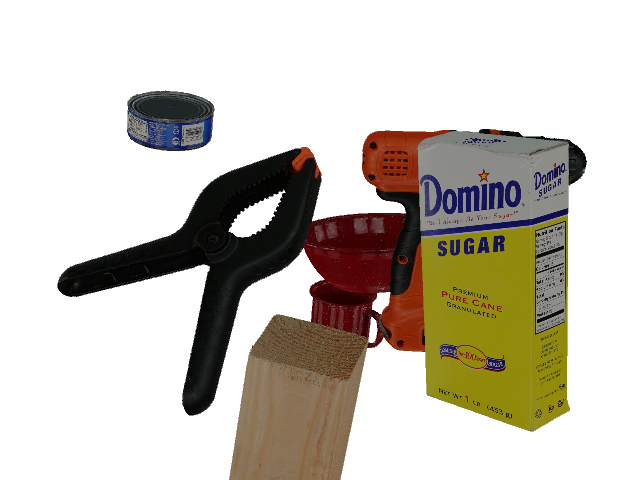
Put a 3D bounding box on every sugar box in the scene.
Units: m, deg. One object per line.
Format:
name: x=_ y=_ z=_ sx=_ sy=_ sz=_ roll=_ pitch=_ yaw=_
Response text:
sugar box: x=0.109 y=0.023 z=0.676 sx=0.048 sy=0.176 sz=0.094 roll=-19 pitch=20 yaw=-39

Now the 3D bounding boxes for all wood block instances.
wood block: x=-0.025 y=0.183 z=0.955 sx=0.090 sy=0.206 sz=0.090 roll=14 pitch=23 yaw=9

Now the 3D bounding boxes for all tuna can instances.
tuna can: x=-0.149 y=-0.119 z=1.061 sx=0.086 sy=0.034 sz=0.086 roll=6 pitch=26 yaw=-3

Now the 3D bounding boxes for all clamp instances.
clamp: x=-0.084 y=0.007 z=0.787 sx=0.165 sy=0.210 sz=0.036 roll=30 pitch=-19 yaw=27

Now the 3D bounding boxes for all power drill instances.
power drill: x=0.123 y=-0.001 z=0.892 sx=0.184 sy=0.188 sz=0.057 roll=2 pitch=14 yaw=-1

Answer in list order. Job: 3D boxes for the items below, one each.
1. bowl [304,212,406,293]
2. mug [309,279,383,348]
bowl: x=0.055 y=0.015 z=1.086 sx=0.162 sy=0.055 sz=0.162 roll=-3 pitch=14 yaw=0
mug: x=0.038 y=0.111 z=1.466 sx=0.117 sy=0.081 sz=0.093 roll=17 pitch=25 yaw=30
